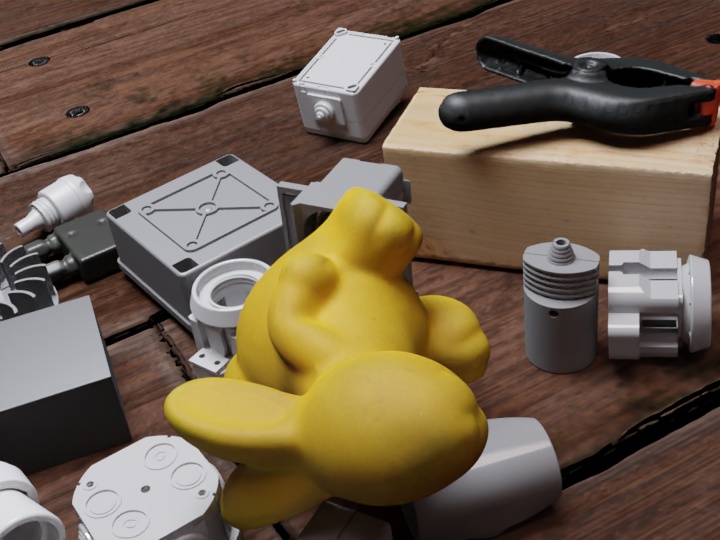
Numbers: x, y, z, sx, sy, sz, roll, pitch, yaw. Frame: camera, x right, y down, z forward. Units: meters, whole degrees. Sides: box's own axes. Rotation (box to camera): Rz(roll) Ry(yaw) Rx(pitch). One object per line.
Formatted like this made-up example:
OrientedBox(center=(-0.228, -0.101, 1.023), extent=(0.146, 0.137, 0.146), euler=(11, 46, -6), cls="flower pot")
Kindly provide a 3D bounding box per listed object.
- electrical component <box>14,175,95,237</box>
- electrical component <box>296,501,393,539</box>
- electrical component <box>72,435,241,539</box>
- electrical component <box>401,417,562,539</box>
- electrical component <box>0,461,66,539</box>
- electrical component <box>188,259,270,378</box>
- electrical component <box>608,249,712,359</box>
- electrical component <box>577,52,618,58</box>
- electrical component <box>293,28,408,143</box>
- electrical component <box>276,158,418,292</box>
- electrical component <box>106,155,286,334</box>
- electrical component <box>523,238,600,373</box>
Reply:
OrientedBox(center=(-0.234, -0.045, 0.818), extent=(0.035, 0.035, 0.061), euler=(26, 51, 37), cls="electrical component")
OrientedBox(center=(-0.035, 0.152, 0.508), extent=(0.076, 0.047, 0.083), euler=(13, 42, 27), cls="electrical component")
OrientedBox(center=(-0.104, 0.128, 0.549), extent=(0.080, 0.051, 0.080), euler=(-5, 37, 4), cls="electrical component")
OrientedBox(center=(0.055, 0.098, 0.566), extent=(0.077, 0.044, 0.079), euler=(-15, 37, -10), cls="electrical component")
OrientedBox(center=(-0.187, 0.132, 0.565), extent=(0.045, 0.045, 0.055), euler=(-30, 41, -27), cls="electrical component")
OrientedBox(center=(-0.073, 0.031, 0.668), extent=(0.058, 0.057, 0.078), euler=(20, 45, 32), cls="electrical component")
OrientedBox(center=(0.177, 0.020, 0.637), extent=(0.057, 0.058, 0.078), euler=(0, 37, 15), cls="electrical component")
OrientedBox(center=(0.180, -0.128, 0.824), extent=(0.044, 0.065, 0.044), euler=(-5, 36, 4), cls="electrical component")
OrientedBox(center=(-0.009, -0.147, 0.894), extent=(0.062, 0.061, 0.096), euler=(15, 51, 27), cls="electrical component")
OrientedBox(center=(0.000, 0.000, 0.642), extent=(0.079, 0.121, 0.063), euler=(11, 39, 23), cls="electrical component")
OrientedBox(center=(-0.100, -0.020, 0.741), extent=(0.109, 0.056, 0.109), euler=(-30, 42, -26), cls="electrical component")
OrientedBox(center=(0.118, 0.016, 0.632), extent=(0.043, 0.081, 0.043), euler=(-5, 37, 4), cls="electrical component")
